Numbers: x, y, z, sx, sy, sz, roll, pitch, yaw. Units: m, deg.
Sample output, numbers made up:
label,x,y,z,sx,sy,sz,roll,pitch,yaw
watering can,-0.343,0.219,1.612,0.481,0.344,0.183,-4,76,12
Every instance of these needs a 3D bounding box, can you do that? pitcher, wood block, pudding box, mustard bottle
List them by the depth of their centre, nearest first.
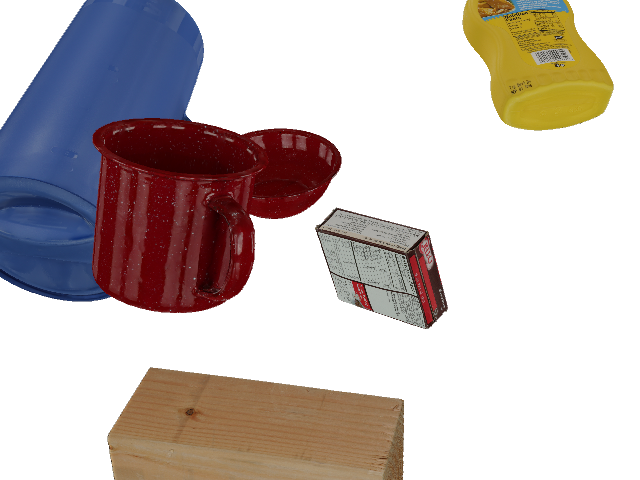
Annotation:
label,x,y,z,sx,sy,sz,roll,pitch,yaw
pitcher,-0.160,-0.079,0.814,0.145,0.242,0.149,-6,-44,24
wood block,-0.045,0.168,0.816,0.206,0.090,0.090,6,32,13
mustard bottle,0.177,-0.183,0.932,0.096,0.191,0.058,-9,-37,-9
pudding box,0.056,0.024,0.976,0.114,0.090,0.039,15,45,39

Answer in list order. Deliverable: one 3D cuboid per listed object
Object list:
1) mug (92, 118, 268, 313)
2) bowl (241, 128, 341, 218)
label,x,y,z,sx,sy,sz,roll,pitch,yaw
mug,-0.072,-0.009,0.569,0.093,0.081,0.117,-10,29,-40
bowl,-0.055,-0.073,1.289,0.162,0.055,0.162,-2,35,1
